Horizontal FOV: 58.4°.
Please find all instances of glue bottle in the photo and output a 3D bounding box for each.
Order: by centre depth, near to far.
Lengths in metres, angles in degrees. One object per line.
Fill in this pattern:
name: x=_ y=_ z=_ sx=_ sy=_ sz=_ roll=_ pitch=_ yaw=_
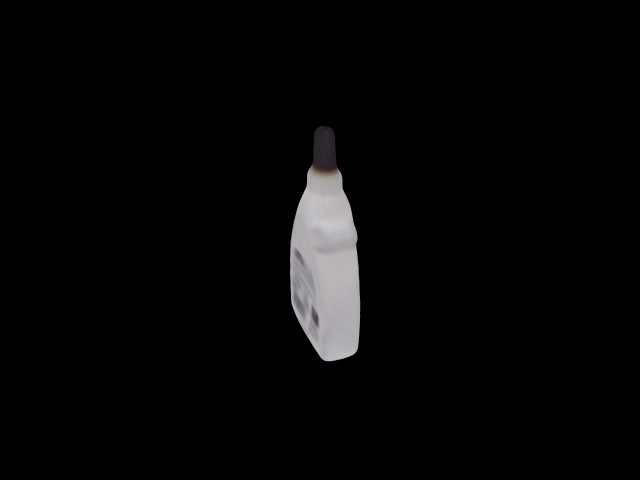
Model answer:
glue bottle: x=0.004 y=0.001 z=0.400 sx=0.037 sy=0.173 sz=0.078 roll=-14 pitch=40 yaw=-17
